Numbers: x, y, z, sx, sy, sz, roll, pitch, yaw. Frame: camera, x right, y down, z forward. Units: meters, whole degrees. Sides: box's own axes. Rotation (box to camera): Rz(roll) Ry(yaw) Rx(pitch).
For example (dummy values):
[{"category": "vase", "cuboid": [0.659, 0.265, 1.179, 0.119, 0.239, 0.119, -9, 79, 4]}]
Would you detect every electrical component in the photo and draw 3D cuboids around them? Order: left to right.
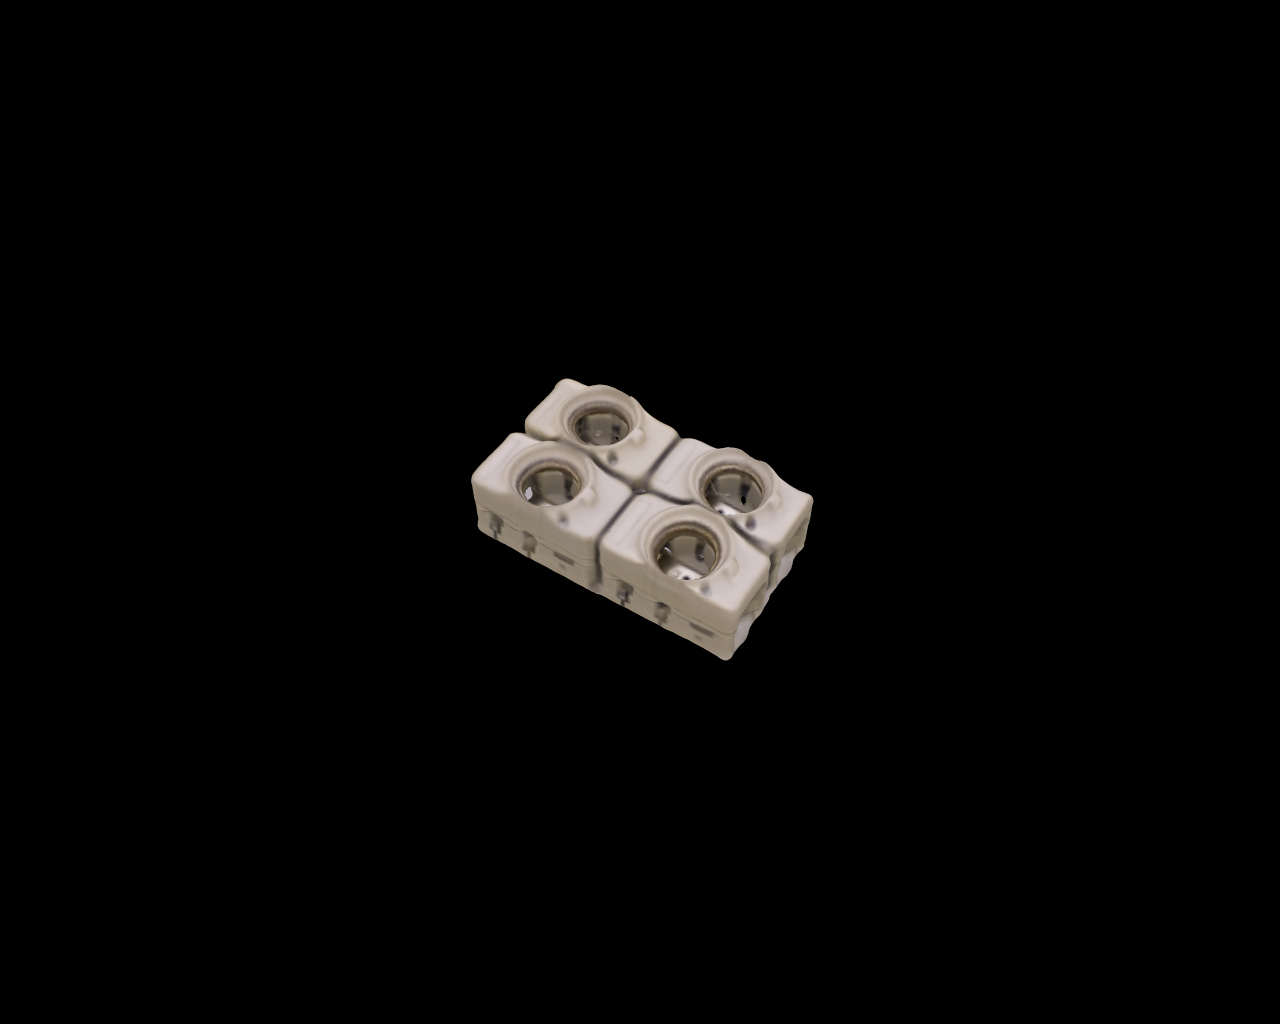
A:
[{"category": "electrical component", "cuboid": [0.001, -0.003, 0.650, 0.186, 0.105, 0.060, 27, -33, 19]}]
